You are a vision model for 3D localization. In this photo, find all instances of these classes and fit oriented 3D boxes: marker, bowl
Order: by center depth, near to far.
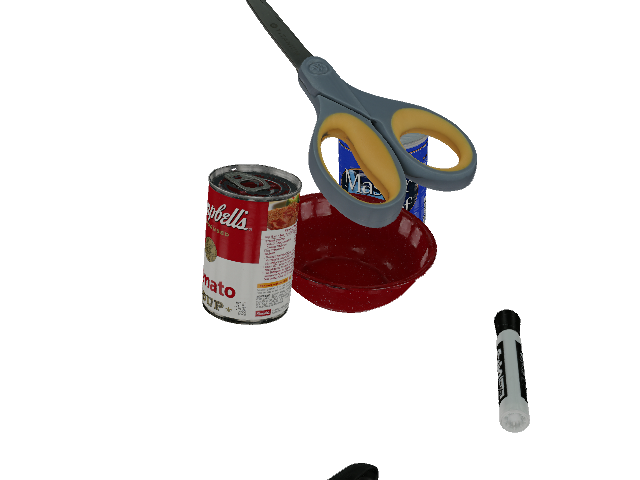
[{"bbox_3d":[0.129,0.084,0.724,0.020,0.020,0.121,0,30,7],"label":"marker"},{"bbox_3d":[0.024,0.019,0.990,0.162,0.055,0.162,5,33,-3],"label":"bowl"}]

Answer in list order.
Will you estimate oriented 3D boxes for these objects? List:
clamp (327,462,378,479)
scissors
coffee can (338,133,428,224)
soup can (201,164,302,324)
[{"bbox_3d":[-0.046,0.198,0.634,0.210,0.036,0.164,-4,28,1],"label":"clamp"},{"bbox_3d":[0.018,-0.084,0.577,0.096,0.202,0.016,-4,-42,-16],"label":"scissors"},{"bbox_3d":[0.071,-0.066,1.222,0.103,0.140,0.103,-1,30,0],"label":"coffee can"},{"bbox_3d":[-0.052,0.002,0.789,0.068,0.102,0.068,5,23,-2],"label":"soup can"}]
